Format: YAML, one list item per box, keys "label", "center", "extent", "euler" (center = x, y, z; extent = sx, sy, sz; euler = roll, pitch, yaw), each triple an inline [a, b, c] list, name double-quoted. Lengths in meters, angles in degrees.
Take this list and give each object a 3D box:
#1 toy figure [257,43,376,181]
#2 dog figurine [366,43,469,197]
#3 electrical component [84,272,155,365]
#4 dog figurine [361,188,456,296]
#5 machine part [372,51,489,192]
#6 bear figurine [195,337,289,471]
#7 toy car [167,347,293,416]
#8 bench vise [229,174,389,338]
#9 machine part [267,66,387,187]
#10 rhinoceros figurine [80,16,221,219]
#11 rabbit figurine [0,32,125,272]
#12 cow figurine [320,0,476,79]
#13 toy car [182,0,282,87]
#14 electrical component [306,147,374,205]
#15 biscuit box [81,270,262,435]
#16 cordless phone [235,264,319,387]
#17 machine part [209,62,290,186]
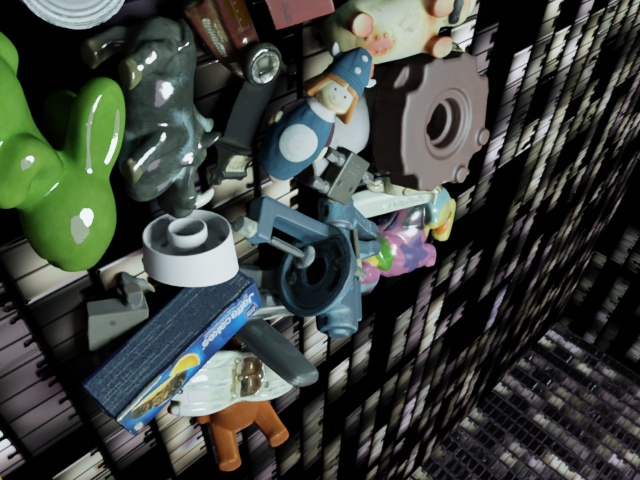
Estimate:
- label: "toy figure"
  center: [-0.002, -0.127, 0.545]
  extent: [0.064, 0.058, 0.154]
  euler: [19, 125, -43]
- label: "dog figurine"
  center: [0.132, -0.171, 0.760]
  extent: [0.172, 0.121, 0.190]
  euler: [-34, 130, -34]
- label: "electrical component"
  center: [-0.218, 0.086, 0.592]
  extent: [0.078, 0.045, 0.102]
  euler: [-9, 130, -22]
- label: "dog figurine"
  center: [0.104, 0.001, 0.868]
  extent: [0.219, 0.109, 0.191]
  euler: [-16, 134, -41]
- label: "machine part"
  center: [0.139, -0.145, 0.658]
  extent: [0.179, 0.056, 0.179]
  euler: [-18, 119, -35]
- label: "bear figurine"
  center: [-0.130, 0.232, 0.771]
  extent: [0.120, 0.132, 0.195]
  euler: [-25, 148, -12]
- label: "toy car"
  center: [-0.109, 0.172, 0.682]
  extent: [0.201, 0.056, 0.073]
  euler: [5, 88, -50]
- label: "bench vise"
  center: [-0.010, 0.000, 0.671]
  extent: [0.240, 0.129, 0.223]
  euler: [27, 66, -44]
- label: "machine part"
  center: [0.031, -0.141, 0.656]
  extent: [0.243, 0.079, 0.079]
  euler: [-39, 146, -24]
- label: "rhinoceros figurine"
  center: [-0.144, -0.101, 0.481]
  extent: [0.112, 0.073, 0.190]
  euler: [-36, 145, -41]
- label: "rabbit figurine"
  center: [-0.216, -0.054, 0.389]
  extent: [0.170, 0.121, 0.159]
  euler: [52, 55, -43]
- label: "cow figurine"
  center: [0.092, -0.251, 0.604]
  extent: [0.195, 0.127, 0.085]
  euler: [-23, 134, -16]
- label: "toy car"
  center: [-0.091, -0.202, 0.427]
  extent: [0.053, 0.089, 0.202]
  euler: [-43, 149, -15]
- label: "electrical component"
  center: [0.026, -0.071, 0.619]
  extent: [0.094, 0.021, 0.063]
  euler: [20, 101, -51]
- label: "biscuit box"
  center: [-0.154, 0.110, 0.590]
  extent: [0.203, 0.063, 0.059]
  euler: [-46, 154, -25]
- label: "cordless phone"
  center: [-0.048, 0.115, 0.702]
  extent: [0.146, 0.184, 0.088]
  euler: [5, 118, -54]
- label: "machine part"
  center: [-0.075, -0.123, 0.559]
  extent: [0.138, 0.039, 0.084]
  euler: [-67, 165, 16]
